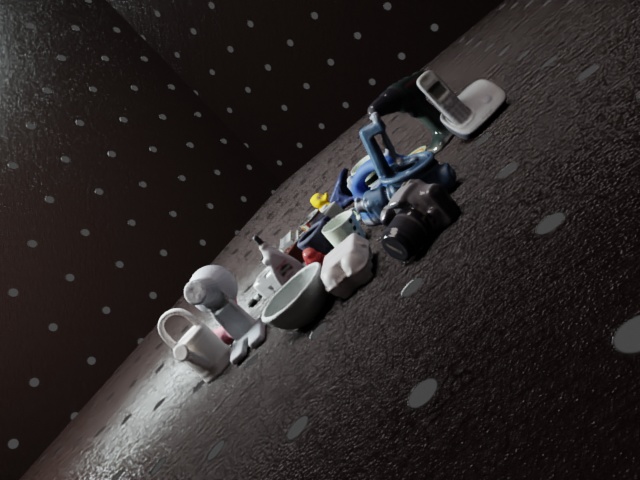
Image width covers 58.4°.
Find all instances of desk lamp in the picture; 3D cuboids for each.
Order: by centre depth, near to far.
[{"bbox_3d":[-0.234,0.164,1.382,0.118,0.213,0.203,-43,11,3],"label":"desk lamp"}]

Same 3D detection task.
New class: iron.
[{"bbox_3d":[0.134,-0.125,1.328,0.119,0.141,0.257,-52,14,-33],"label":"iron"}]

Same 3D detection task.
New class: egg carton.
[{"bbox_3d":[0.058,0.050,1.144,0.107,0.069,0.150,-41,12,16],"label":"egg carton"}]

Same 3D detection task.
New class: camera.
[{"bbox_3d":[0.154,-0.033,1.029,0.137,0.101,0.143,-50,13,-27],"label":"camera"}]

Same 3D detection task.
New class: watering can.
[{"bbox_3d":[-0.306,0.247,1.383,0.101,0.194,0.172,-47,12,-14],"label":"watering can"}]

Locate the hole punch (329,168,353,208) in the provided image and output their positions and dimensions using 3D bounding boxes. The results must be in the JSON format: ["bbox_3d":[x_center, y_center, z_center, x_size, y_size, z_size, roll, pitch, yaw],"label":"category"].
[{"bbox_3d":[0.069,-0.158,1.809,0.101,0.091,0.109,-37,13,30],"label":"hole punch"}]

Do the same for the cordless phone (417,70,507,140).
[{"bbox_3d":[0.325,-0.340,1.328,0.147,0.185,0.094,-45,12,-3],"label":"cordless phone"}]

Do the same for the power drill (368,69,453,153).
[{"bbox_3d":[0.251,-0.325,1.474,0.230,0.208,0.075,-50,13,-26],"label":"power drill"}]

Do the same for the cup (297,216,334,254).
[{"bbox_3d":[0.013,0.005,1.400,0.091,0.095,0.118,-29,19,52],"label":"cup"}]

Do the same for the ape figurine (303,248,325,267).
[{"bbox_3d":[-0.003,0.056,1.278,0.078,0.092,0.076,-47,12,-15],"label":"ape figurine"}]

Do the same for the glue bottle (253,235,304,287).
[{"bbox_3d":[-0.107,0.053,1.442,0.078,0.173,0.037,-45,12,-7],"label":"glue bottle"}]

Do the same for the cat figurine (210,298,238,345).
[{"bbox_3d":[-0.249,0.215,1.493,0.127,0.118,0.067,-41,12,16],"label":"cat figurine"}]

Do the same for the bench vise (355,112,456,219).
[{"bbox_3d":[0.135,-0.135,1.157,0.207,0.220,0.121,-41,12,13],"label":"bench vise"}]

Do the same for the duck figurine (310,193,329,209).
[{"bbox_3d":[0.004,-0.111,1.878,0.104,0.086,0.077,-39,12,24],"label":"duck figurine"}]

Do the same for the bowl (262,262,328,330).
[{"bbox_3d":[-0.038,0.128,1.180,0.167,0.075,0.167,-42,11,11],"label":"bowl"}]
